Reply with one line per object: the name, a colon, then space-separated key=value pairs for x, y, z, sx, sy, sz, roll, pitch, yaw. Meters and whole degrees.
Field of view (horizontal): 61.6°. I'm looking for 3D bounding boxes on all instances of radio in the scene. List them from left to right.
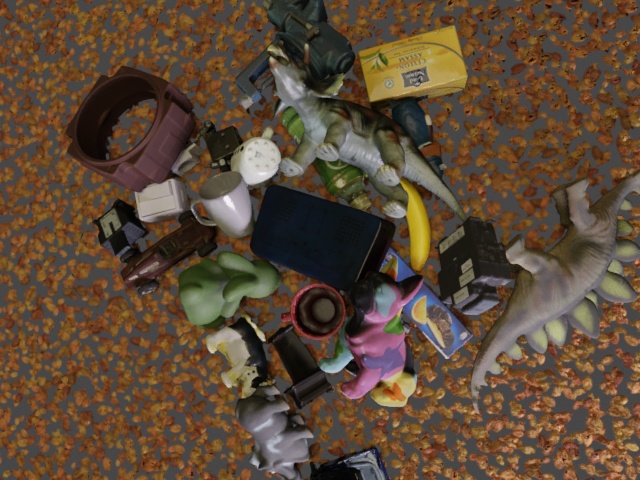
radio: x=-0.002 y=-0.003 z=0.904 sx=0.230 sy=0.073 sz=0.131 roll=19 pitch=90 yaw=30

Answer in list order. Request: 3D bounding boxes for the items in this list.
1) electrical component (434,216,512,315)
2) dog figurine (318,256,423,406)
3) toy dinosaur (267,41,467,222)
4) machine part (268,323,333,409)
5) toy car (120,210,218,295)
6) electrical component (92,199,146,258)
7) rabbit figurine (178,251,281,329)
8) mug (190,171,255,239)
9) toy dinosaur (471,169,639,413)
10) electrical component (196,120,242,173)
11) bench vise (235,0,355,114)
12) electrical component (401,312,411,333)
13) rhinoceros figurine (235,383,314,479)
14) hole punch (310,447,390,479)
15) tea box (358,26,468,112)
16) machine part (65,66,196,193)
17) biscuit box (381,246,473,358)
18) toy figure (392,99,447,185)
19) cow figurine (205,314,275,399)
electrical component: x=0.238 y=0.047 z=0.848 sx=0.058 sy=0.115 sz=0.134 roll=7 pitch=62 yaw=-18
dog figurine: x=0.105 y=0.141 z=0.843 sx=0.191 sy=0.109 sz=0.219 roll=19 pitch=103 yaw=-30
toy dinosaur: x=0.071 y=-0.163 z=0.871 sx=0.405 sy=0.131 sz=0.192 roll=25 pitch=58 yaw=-18
machine part: x=-0.040 y=0.215 z=0.930 sx=0.084 sy=0.039 sz=0.139 roll=-23 pitch=74 yaw=-23
toy car: x=-0.284 y=0.024 z=0.993 sx=0.202 sy=0.053 sz=0.089 roll=-31 pitch=84 yaw=5
electrical component: x=-0.365 y=-0.012 z=0.988 sx=0.075 sy=0.047 sz=0.119 roll=-42 pitch=56 yaw=2
rabbit figurine: x=-0.154 y=0.069 z=0.929 sx=0.170 sy=0.159 sz=0.121 roll=-15 pitch=73 yaw=-7
mug: x=-0.166 y=-0.051 z=0.949 sx=0.110 sy=0.081 sz=0.107 roll=-21 pitch=126 yaw=6
toy dinosaur: x=0.370 y=0.066 z=0.853 sx=0.198 sy=0.105 sz=0.471 roll=44 pitch=98 yaw=7
electrical component: x=-0.184 y=-0.172 z=0.994 sx=0.078 sy=0.045 sz=0.102 roll=-16 pitch=83 yaw=9
bench vise: x=-0.066 y=-0.333 z=0.951 sx=0.240 sy=0.129 sz=0.224 roll=-44 pitch=81 yaw=-4
electrical component: x=0.109 y=0.139 z=0.930 sx=0.094 sy=0.021 sz=0.063 roll=37 pitch=92 yaw=9
rhinoceros figurine: x=-0.072 y=0.331 z=0.891 sx=0.112 sy=0.073 sz=0.190 roll=-32 pitch=113 yaw=-15
hole punch: x=0.057 y=0.417 z=0.893 sx=0.116 sy=0.092 sz=0.142 roll=-27 pitch=83 yaw=36
tea box: x=0.160 y=-0.294 z=0.935 sx=0.170 sy=0.068 sz=0.098 roll=-14 pitch=83 yaw=7
machine part: x=-0.345 y=-0.203 z=0.975 sx=0.202 sy=0.087 sz=0.201 roll=25 pitch=82 yaw=26
biscuit box: x=0.163 y=0.102 z=0.903 sx=0.059 sy=0.063 sz=0.203 roll=-43 pitch=80 yaw=2
toy figure: x=0.175 y=-0.166 z=0.927 sx=0.058 sy=0.064 sz=0.154 roll=-21 pitch=86 yaw=-33
cow figurine: x=-0.124 y=0.219 z=0.943 sx=0.098 sy=0.068 sz=0.167 roll=-29 pitch=82 yaw=-1
